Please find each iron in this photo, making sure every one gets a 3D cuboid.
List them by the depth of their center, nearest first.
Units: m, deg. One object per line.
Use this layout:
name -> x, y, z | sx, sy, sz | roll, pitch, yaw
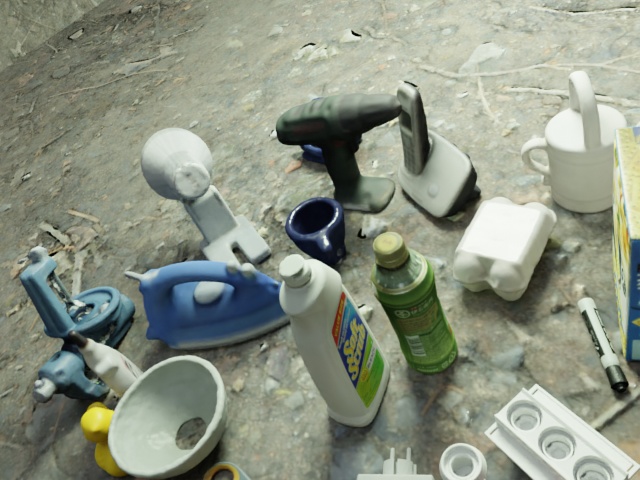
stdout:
iron -> -0.157, 0.075, 0.853 | 0.257, 0.142, 0.118 | -10, 46, 18

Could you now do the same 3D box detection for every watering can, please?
watering can -> 0.361, -0.139, 0.762 | 0.173, 0.195, 0.100 | -25, 43, 3

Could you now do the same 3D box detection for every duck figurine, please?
duck figurine -> -0.287, 0.265, 0.779 | 0.077, 0.086, 0.104 | -37, 44, -9

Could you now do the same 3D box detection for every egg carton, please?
egg carton -> 0.247, 0.008, 0.770 | 0.107, 0.070, 0.150 | 13, 57, 35

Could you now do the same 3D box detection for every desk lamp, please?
desk lamp -> -0.197, -0.070, 0.958 | 0.118, 0.214, 0.202 | -36, 44, -9

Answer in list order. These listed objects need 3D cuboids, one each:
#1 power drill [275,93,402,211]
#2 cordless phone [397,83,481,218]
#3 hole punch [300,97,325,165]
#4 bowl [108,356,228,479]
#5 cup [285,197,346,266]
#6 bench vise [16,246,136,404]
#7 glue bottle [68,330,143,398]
power drill -> 0.047, -0.143, 0.911 | 0.228, 0.209, 0.076 | 8, 53, 32
cordless phone -> 0.165, -0.136, 0.863 | 0.094, 0.185, 0.147 | -34, 43, -7
hole punch -> 0.010, -0.203, 1.072 | 0.108, 0.091, 0.101 | 21, 61, 39
bowl -> -0.187, 0.243, 0.759 | 0.167, 0.075, 0.167 | -14, 45, 14
cup -> 0.008, 0.003, 0.875 | 0.091, 0.095, 0.117 | -26, 43, 1
bench vise -> -0.372, 0.126, 0.855 | 0.121, 0.220, 0.207 | -18, 44, 10
glue bottle -> -0.294, 0.177, 0.802 | 0.037, 0.174, 0.077 | -41, 45, -14
